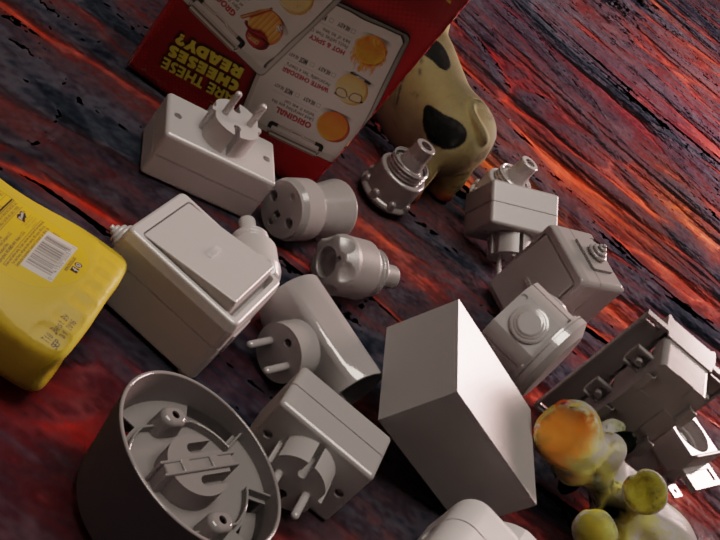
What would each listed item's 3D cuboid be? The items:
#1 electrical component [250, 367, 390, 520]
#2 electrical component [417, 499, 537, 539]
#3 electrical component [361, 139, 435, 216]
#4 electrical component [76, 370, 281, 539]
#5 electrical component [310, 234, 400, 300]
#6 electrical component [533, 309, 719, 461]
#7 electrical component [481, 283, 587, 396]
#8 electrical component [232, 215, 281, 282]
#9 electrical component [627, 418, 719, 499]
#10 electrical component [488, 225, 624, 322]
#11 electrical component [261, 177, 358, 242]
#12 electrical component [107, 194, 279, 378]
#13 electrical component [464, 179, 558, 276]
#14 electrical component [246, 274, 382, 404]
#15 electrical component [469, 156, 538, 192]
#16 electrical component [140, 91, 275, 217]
[{"bbox_3d":[-0.031,0.105,0.585,0.066,0.047,0.076,40,31,-4],"label":"electrical component"},{"bbox_3d":[0.073,0.180,0.603,0.095,0.053,0.059,47,32,6],"label":"electrical component"},{"bbox_3d":[0.034,-0.078,0.856,0.048,0.062,0.048,28,35,-22],"label":"electrical component"},{"bbox_3d":[-0.084,0.100,0.516,0.099,0.064,0.099,28,35,-22],"label":"electrical component"},{"bbox_3d":[0.000,0.000,0.746,0.062,0.043,0.043,13,42,-40],"label":"electrical component"},{"bbox_3d":[0.191,0.096,0.767,0.079,0.121,0.063,40,35,-5],"label":"electrical component"},{"bbox_3d":[0.122,0.053,0.784,0.051,0.080,0.080,45,32,15],"label":"electrical component"},{"bbox_3d":[-0.070,-0.011,0.691,0.035,0.035,0.061,22,36,-30],"label":"electrical component"},{"bbox_3d":[0.230,0.137,0.816,0.042,0.064,0.081,5,48,-47],"label":"electrical component"},{"bbox_3d":[0.156,0.010,0.855,0.061,0.096,0.061,10,45,-40],"label":"electrical component"},{"bbox_3d":[-0.036,-0.042,0.755,0.055,0.045,0.045,-3,54,-49],"label":"electrical component"},{"bbox_3d":[-0.103,0.002,0.615,0.096,0.061,0.061,43,32,-1],"label":"electrical component"},{"bbox_3d":[0.127,-0.028,0.909,0.066,0.047,0.076,12,73,-23],"label":"electrical component"},{"bbox_3d":[-0.036,0.047,0.651,0.079,0.043,0.077,-9,58,-51],"label":"electrical component"},{"bbox_3d":[0.132,-0.075,0.959,0.048,0.062,0.048,29,35,-22],"label":"electrical component"},{"bbox_3d":[-0.092,-0.088,0.719,0.083,0.075,0.047,24,36,-27],"label":"electrical component"}]
